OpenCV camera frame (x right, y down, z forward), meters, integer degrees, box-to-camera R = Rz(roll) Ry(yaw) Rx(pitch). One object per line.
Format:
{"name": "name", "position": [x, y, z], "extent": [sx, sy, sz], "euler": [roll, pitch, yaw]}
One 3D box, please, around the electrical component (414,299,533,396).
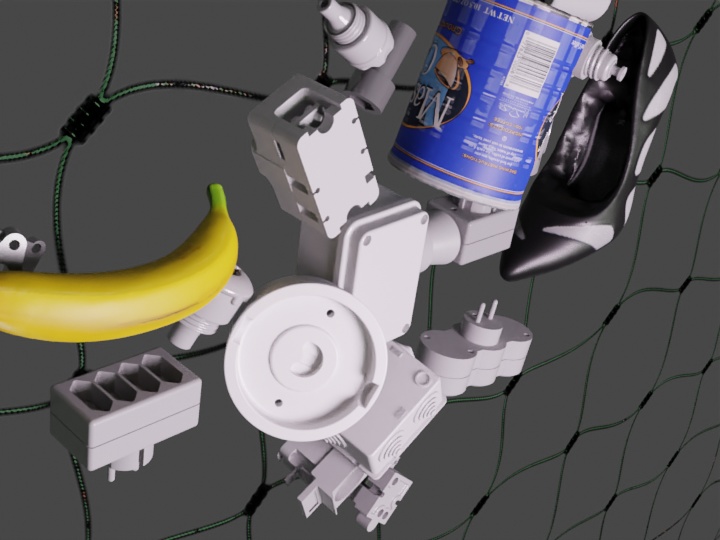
{"name": "electrical component", "position": [0.107, 0.061, 0.969], "extent": [0.138, 0.052, 0.073], "euler": [-10, 123, -47]}

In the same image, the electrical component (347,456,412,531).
{"name": "electrical component", "position": [0.006, 0.184, 0.936], "extent": [0.066, 0.055, 0.048], "euler": [-56, 145, -5]}

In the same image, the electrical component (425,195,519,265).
{"name": "electrical component", "position": [0.092, -0.053, 0.871], "extent": [0.066, 0.047, 0.076], "euler": [-18, 129, -43]}

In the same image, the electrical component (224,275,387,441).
{"name": "electrical component", "position": [-0.040, 0.055, 0.731], "extent": [0.108, 0.060, 0.108], "euler": [-2, 102, -10]}

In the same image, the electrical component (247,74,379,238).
{"name": "electrical component", "position": [-0.032, -0.075, 0.696], "extent": [0.050, 0.056, 0.089], "euler": [-43, 142, -21]}

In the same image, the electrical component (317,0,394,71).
{"name": "electrical component", "position": [-0.006, -0.154, 0.687], "extent": [0.061, 0.035, 0.035], "euler": [31, 90, -52]}

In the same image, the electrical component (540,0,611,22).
{"name": "electrical component", "position": [0.160, -0.232, 0.823], "extent": [0.077, 0.043, 0.079], "euler": [-9, 119, -46]}

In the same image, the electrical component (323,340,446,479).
{"name": "electrical component", "position": [0.007, 0.098, 0.837], "extent": [0.099, 0.100, 0.048], "euler": [-46, 156, -17]}

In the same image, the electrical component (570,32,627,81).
{"name": "electrical component", "position": [0.176, -0.173, 0.864], "extent": [0.040, 0.078, 0.040], "euler": [-49, 157, -29]}

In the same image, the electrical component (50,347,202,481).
{"name": "electrical component", "position": [-0.151, 0.103, 0.691], "extent": [0.083, 0.047, 0.075], "euler": [-20, 130, -42]}

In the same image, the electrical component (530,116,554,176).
{"name": "electrical component", "position": [0.129, -0.111, 0.857], "extent": [0.079, 0.044, 0.077], "euler": [-69, 170, -62]}

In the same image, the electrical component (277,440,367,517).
{"name": "electrical component", "position": [-0.028, 0.153, 0.863], "extent": [0.081, 0.064, 0.042], "euler": [-44, 158, -20]}

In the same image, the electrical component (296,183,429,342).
{"name": "electrical component", "position": [0.000, 0.000, 0.790], "extent": [0.078, 0.057, 0.113], "euler": [-21, 131, -41]}

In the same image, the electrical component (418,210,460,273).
{"name": "electrical component", "position": [0.044, -0.021, 0.839], "extent": [0.055, 0.045, 0.045], "euler": [-18, 128, -42]}

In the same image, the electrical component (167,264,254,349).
{"name": "electrical component", "position": [-0.102, 0.022, 0.695], "extent": [0.048, 0.048, 0.062], "euler": [14, 114, -54]}
